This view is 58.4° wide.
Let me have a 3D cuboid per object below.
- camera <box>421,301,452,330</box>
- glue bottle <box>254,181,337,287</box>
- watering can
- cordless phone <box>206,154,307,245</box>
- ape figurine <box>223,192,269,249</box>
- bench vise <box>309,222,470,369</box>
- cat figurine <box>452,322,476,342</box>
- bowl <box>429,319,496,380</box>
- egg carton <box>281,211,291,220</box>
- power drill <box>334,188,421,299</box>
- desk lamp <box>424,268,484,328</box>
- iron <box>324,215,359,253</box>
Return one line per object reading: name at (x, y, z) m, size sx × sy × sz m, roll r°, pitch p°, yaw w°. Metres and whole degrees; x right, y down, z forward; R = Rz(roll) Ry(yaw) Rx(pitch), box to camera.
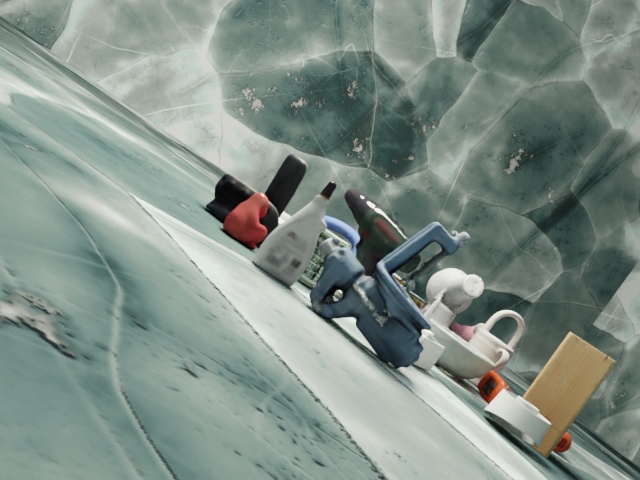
camera at (0.324, 0.239, 1.564) m, size 0.137 × 0.101 × 0.143 m, roll 35°, pitch 2°, yaw 4°
glue bottle at (-0.026, -0.017, 0.886) m, size 0.078 × 0.173 × 0.037 m, roll 35°, pitch 2°, yaw -12°
watering can at (0.405, 0.249, 1.362) m, size 0.101 × 0.194 × 0.172 m, roll 34°, pitch 3°, yaw -32°
cordless phone at (-0.115, -0.099, 1.105) m, size 0.147 × 0.185 × 0.094 m, roll 36°, pitch 2°, yaw 17°
ape figurine at (-0.121, -0.041, 1.003) m, size 0.076 × 0.092 × 0.077 m, roll 33°, pitch 3°, yaw -42°
bench vise at (0.100, 0.047, 0.827) m, size 0.207 × 0.219 × 0.121 m, roll 35°, pitch 2°, yaw -4°
cat figurine at (0.384, 0.275, 1.483) m, size 0.127 × 0.117 × 0.067 m, roll 37°, pitch 3°, yaw 40°
bowl at (0.282, 0.244, 1.215) m, size 0.167 × 0.074 × 0.167 m, roll 35°, pitch 2°, yaw -1°
egg carton at (-0.122, -0.051, 1.446) m, size 0.151 × 0.069 × 0.107 m, roll 34°, pitch 3°, yaw -23°
power drill at (0.086, 0.024, 1.192) m, size 0.228 × 0.208 × 0.076 m, roll 37°, pitch 3°, yaw 30°
desk lamp at (0.315, 0.171, 1.421) m, size 0.118 × 0.213 × 0.203 m, roll 35°, pitch 2°, yaw -3°
iron at (0.012, 0.005, 1.358) m, size 0.258 × 0.141 × 0.119 m, roll 35°, pitch 2°, yaw 3°
